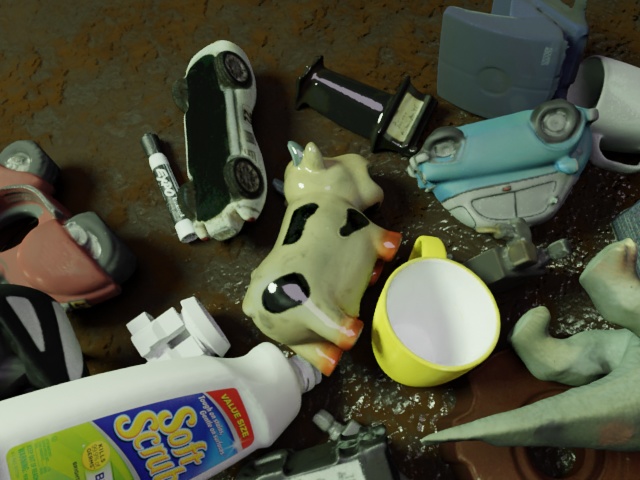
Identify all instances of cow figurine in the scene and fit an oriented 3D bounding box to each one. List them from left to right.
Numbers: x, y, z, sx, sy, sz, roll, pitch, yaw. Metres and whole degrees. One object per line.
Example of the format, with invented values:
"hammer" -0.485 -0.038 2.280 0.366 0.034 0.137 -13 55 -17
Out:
"cow figurine" -0.001 -0.001 0.455 0.127 0.085 0.195 29 54 -2

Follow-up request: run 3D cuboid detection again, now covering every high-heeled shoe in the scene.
"high-heeled shoe" -0.191 0.154 0.367 0.086 0.145 0.249 -14 68 -5

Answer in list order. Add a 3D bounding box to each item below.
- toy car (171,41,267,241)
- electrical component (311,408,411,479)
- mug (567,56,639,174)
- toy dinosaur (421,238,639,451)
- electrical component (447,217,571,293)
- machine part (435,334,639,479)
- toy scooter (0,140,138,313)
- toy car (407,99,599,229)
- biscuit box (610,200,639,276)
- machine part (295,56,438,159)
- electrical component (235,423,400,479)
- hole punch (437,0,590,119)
"toy car" -0.093 -0.095 0.503 0.074 0.056 0.202 -21 67 30
"electrical component" 0.023 0.180 0.425 0.094 0.021 0.063 38 74 12
"mug" 0.295 -0.113 0.511 0.107 0.080 0.109 11 64 -5
"toy dinosaur" 0.276 0.061 0.365 0.405 0.131 0.192 -43 71 -3
"electrical component" 0.145 0.017 0.454 0.078 0.102 0.045 -5 69 -30
"machine part" 0.183 0.160 0.417 0.179 0.056 0.179 1 68 -1
"toy scooter" -0.255 0.007 0.461 0.135 0.075 0.184 -42 72 -15
"toy car" 0.164 -0.057 0.478 0.162 0.109 0.103 -13 87 3
"biscuit box" 0.321 0.060 0.453 0.059 0.062 0.202 -8 70 -4
"machine part" 0.044 -0.137 0.540 0.139 0.039 0.084 22 78 6
"electrical component" 0.012 0.210 0.376 0.115 0.058 0.134 -16 86 6
"hole punch" 0.175 -0.170 0.508 0.092 0.142 0.116 -31 59 -13
